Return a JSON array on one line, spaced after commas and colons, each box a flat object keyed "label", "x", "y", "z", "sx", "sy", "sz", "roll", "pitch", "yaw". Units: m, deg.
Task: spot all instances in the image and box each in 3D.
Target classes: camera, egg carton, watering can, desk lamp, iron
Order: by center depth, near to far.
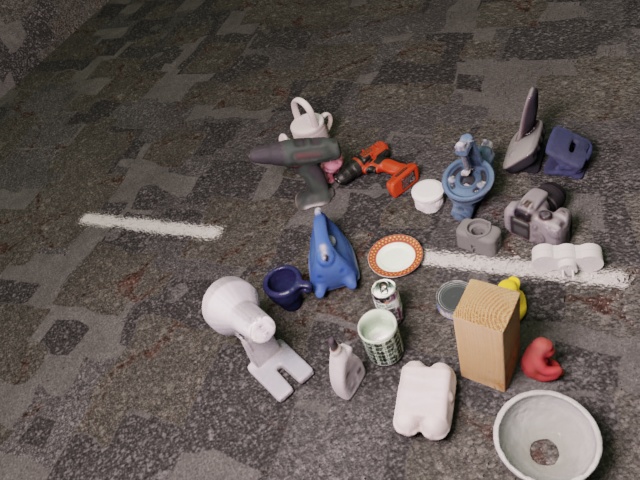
[{"label": "egg carton", "x": 0.197, "y": 0.297, "z": 1.066, "sx": 0.107, "sy": 0.069, "sz": 0.150, "roll": 0, "pitch": 49, "yaw": 19}, {"label": "desk lamp", "x": -0.130, "y": 0.193, "z": 1.176, "sx": 0.118, "sy": 0.214, "sz": 0.202, "roll": -41, "pitch": 48, "yaw": -19}, {"label": "camera", "x": 0.504, "y": -0.069, "z": 1.278, "sx": 0.142, "sy": 0.101, "sz": 0.137, "roll": 30, "pitch": 63, "yaw": 38}, {"label": "iron", "x": 0.012, "y": 0.005, "z": 1.352, "sx": 0.118, "sy": 0.142, "sz": 0.258, "roll": -16, "pitch": 45, "yaw": 5}, {"label": "watering can", "x": -0.037, "y": -0.314, "z": 1.630, "sx": 0.100, "sy": 0.194, "sz": 0.173, "roll": 14, "pitch": 54, "yaw": 29}]

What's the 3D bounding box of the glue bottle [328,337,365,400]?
[{"label": "glue bottle", "x": 0.043, "y": 0.237, "z": 1.103, "sx": 0.037, "sy": 0.173, "sz": 0.078, "roll": 18, "pitch": 57, "yaw": 32}]

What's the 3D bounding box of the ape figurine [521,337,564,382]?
[{"label": "ape figurine", "x": 0.408, "y": 0.214, "z": 1.054, "sx": 0.076, "sy": 0.092, "sz": 0.078, "roll": -7, "pitch": 47, "yaw": 13}]

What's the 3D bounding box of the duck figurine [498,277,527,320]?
[{"label": "duck figurine", "x": 0.375, "y": 0.120, "z": 1.156, "sx": 0.077, "sy": 0.086, "sz": 0.105, "roll": 21, "pitch": 58, "yaw": 34}]

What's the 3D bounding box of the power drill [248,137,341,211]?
[{"label": "power drill", "x": -0.048, "y": -0.179, "z": 1.498, "sx": 0.229, "sy": 0.209, "sz": 0.075, "roll": -15, "pitch": 45, "yaw": 5}]

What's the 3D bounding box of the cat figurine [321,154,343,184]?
[{"label": "cat figurine", "x": 0.030, "y": -0.223, "z": 1.575, "sx": 0.067, "sy": 0.118, "sz": 0.127, "roll": -18, "pitch": 45, "yaw": 2}]

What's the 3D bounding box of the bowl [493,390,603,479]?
[{"label": "bowl", "x": 0.377, "y": 0.342, "z": 0.957, "sx": 0.167, "sy": 0.075, "sz": 0.167, "roll": -10, "pitch": 46, "yaw": 11}]

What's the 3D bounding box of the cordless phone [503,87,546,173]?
[{"label": "cordless phone", "x": 0.501, "y": -0.267, "z": 1.404, "sx": 0.094, "sy": 0.185, "sz": 0.148, "roll": 6, "pitch": 51, "yaw": 25}]

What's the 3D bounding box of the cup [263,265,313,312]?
[{"label": "cup", "x": -0.062, "y": 0.119, "z": 1.305, "sx": 0.117, "sy": 0.095, "sz": 0.092, "roll": 4, "pitch": 50, "yaw": 22}]

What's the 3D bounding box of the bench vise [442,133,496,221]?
[{"label": "bench vise", "x": 0.349, "y": -0.182, "z": 1.354, "sx": 0.121, "sy": 0.220, "sz": 0.207, "roll": -1, "pitch": 48, "yaw": 19}]

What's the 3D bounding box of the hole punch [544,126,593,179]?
[{"label": "hole punch", "x": 0.602, "y": -0.215, "z": 1.387, "sx": 0.100, "sy": 0.091, "sz": 0.109, "roll": 12, "pitch": 54, "yaw": 29}]
